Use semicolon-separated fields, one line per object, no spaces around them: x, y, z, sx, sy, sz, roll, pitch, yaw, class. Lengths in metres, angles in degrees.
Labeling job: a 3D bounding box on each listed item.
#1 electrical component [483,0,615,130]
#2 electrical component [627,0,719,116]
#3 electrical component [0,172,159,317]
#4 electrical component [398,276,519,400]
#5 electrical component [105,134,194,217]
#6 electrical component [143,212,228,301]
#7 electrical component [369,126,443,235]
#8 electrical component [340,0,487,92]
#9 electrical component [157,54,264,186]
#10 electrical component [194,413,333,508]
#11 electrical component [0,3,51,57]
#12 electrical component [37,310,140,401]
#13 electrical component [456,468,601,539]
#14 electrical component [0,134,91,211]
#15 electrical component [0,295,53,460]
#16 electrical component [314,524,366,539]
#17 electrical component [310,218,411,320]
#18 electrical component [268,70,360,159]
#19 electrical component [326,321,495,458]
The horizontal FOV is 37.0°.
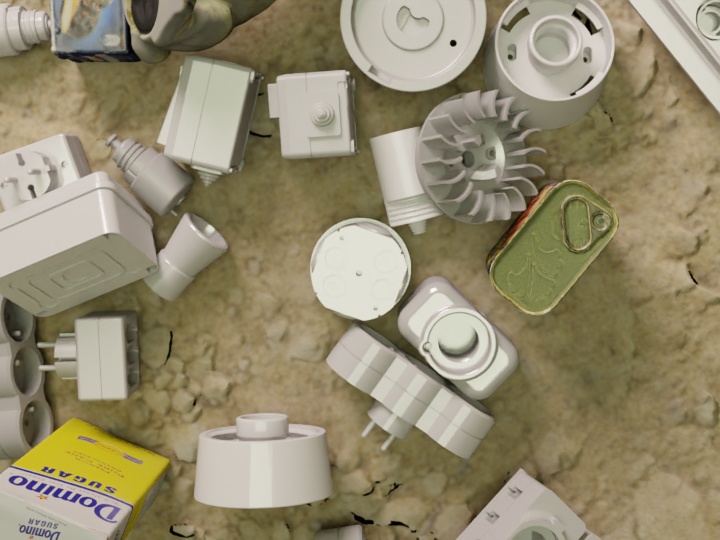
0.146;-0.164;0.829;0.099;0.064;0.099;0;82;1;electrical component
0.263;-0.186;0.811;0.079;0.063;0.121;-40;93;5;electrical component
-0.222;-0.019;0.826;0.113;0.078;0.057;-22;61;10;electrical component
0.076;0.053;0.843;0.095;0.059;0.053;43;95;-3;electrical component
-0.167;-0.077;0.847;0.078;0.040;0.040;41;96;-3;electrical component
-0.142;-0.008;0.854;0.044;0.044;0.065;42;100;-3;electrical component
0.038;-0.068;0.840;0.043;0.043;0.081;-13;95;3;electrical component
0.040;-0.188;0.819;0.108;0.060;0.108;0;96;2;electrical component
-0.117;-0.114;0.831;0.061;0.061;0.096;14;96;0;electrical component
-0.075;0.144;0.836;0.108;0.108;0.060;-1;90;2;electrical component
-0.271;-0.188;0.839;0.078;0.040;0.040;-6;96;2;electrical component
-0.220;0.068;0.861;0.077;0.047;0.065;-2;95;2;electrical component
0.109;0.264;0.836;0.105;0.060;0.186;45;84;-13;electrical component
-0.252;-0.073;0.832;0.066;0.076;0.047;-19;95;4;electrical component
-0.298;0.084;0.862;0.074;0.052;0.138;-7;95;16;electrical component
-0.024;0.279;0.873;0.074;0.052;0.138;-9;95;3;electrical component
0.000;0.000;0.844;0.080;0.051;0.080;0;96;2;electrical component
-0.035;-0.115;0.811;0.061;0.096;0.061;-3;96;3;electrical component
0.031;0.108;0.854;0.138;0.052;0.073;34;96;-2;electrical component
